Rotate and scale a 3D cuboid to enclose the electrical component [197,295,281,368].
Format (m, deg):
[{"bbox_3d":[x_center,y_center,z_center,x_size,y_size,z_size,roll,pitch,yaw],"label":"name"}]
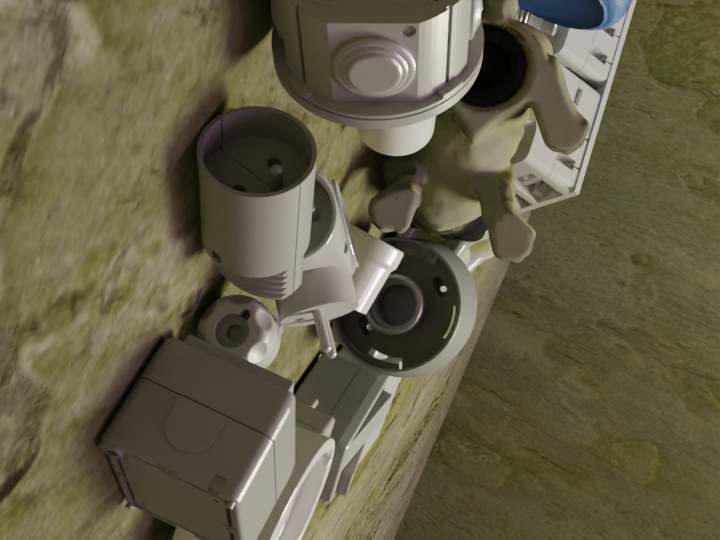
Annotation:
[{"bbox_3d":[-0.053,0.032,0.496,0.061,0.035,0.035,66,48,-79],"label":"electrical component"}]

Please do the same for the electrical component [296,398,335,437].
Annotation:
[{"bbox_3d":[-0.044,0.108,0.675,0.076,0.047,0.065,-49,160,-59],"label":"electrical component"}]

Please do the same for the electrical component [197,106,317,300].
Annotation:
[{"bbox_3d":[-0.040,-0.020,0.419,0.081,0.043,0.043,99,18,-55],"label":"electrical component"}]

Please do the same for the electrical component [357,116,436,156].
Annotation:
[{"bbox_3d":[0.020,-0.099,0.556,0.081,0.043,0.043,93,23,-63],"label":"electrical component"}]

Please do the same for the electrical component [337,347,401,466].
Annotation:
[{"bbox_3d":[-0.005,0.104,0.865,0.100,0.048,0.099,-39,151,-69],"label":"electrical component"}]

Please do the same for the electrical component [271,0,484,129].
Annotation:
[{"bbox_3d":[0.006,-0.095,0.394,0.051,0.080,0.080,87,28,-57],"label":"electrical component"}]

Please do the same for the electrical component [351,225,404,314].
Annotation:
[{"bbox_3d":[0.000,0.000,0.688,0.046,0.040,0.040,-62,170,1],"label":"electrical component"}]

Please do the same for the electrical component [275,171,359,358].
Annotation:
[{"bbox_3d":[-0.023,0.001,0.492,0.077,0.044,0.079,66,10,-76],"label":"electrical component"}]

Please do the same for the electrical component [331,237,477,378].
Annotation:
[{"bbox_3d":[0.029,0.024,0.733,0.099,0.099,0.064,-67,164,1],"label":"electrical component"}]

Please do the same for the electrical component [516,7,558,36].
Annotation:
[{"bbox_3d":[0.117,-0.191,0.792,0.048,0.062,0.048,23,90,-80],"label":"electrical component"}]

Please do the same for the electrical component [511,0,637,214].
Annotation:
[{"bbox_3d":[0.138,-0.140,0.846,0.105,0.060,0.186,-17,-133,57],"label":"electrical component"}]

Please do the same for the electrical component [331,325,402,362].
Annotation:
[{"bbox_3d":[0.024,0.045,0.801,0.066,0.077,0.047,30,84,-80],"label":"electrical component"}]

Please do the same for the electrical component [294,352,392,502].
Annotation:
[{"bbox_3d":[-0.023,0.115,0.760,0.096,0.061,0.061,-54,164,-50],"label":"electrical component"}]

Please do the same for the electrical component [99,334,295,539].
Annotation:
[{"bbox_3d":[-0.064,0.078,0.465,0.096,0.062,0.061,96,20,-59],"label":"electrical component"}]

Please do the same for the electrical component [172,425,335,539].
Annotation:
[{"bbox_3d":[-0.064,0.128,0.582,0.108,0.060,0.108,23,90,-80],"label":"electrical component"}]
